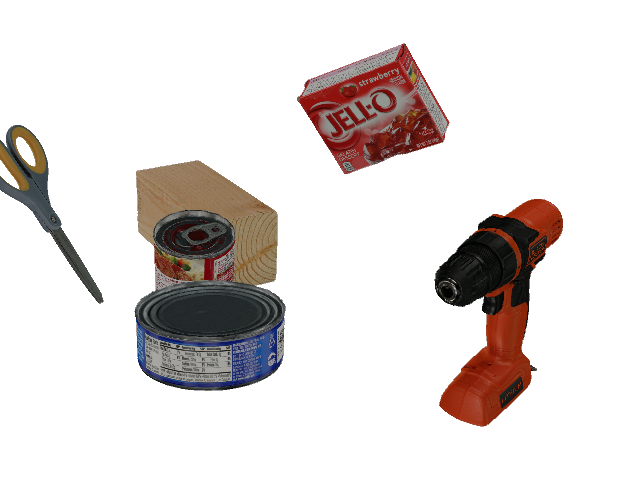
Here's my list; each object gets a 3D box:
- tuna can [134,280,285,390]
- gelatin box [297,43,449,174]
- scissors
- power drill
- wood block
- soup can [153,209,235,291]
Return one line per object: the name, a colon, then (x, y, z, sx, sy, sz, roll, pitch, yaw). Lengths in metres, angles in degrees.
tuna can: (-0.063, 0.054, 0.613, 0.086, 0.034, 0.086, 1, 19, 0)
gelatin box: (0.039, -0.095, 0.784, 0.089, 0.073, 0.030, -16, 32, 30)
scissors: (-0.271, -0.036, 1.076, 0.016, 0.201, 0.096, -25, 28, 26)
power drill: (0.152, 0.070, 0.954, 0.057, 0.188, 0.184, 24, 34, 31)
wood block: (-0.140, -0.020, 1.285, 0.090, 0.090, 0.206, -12, 26, -29)
soup can: (-0.107, 0.035, 0.905, 0.068, 0.102, 0.068, 3, 35, -2)
